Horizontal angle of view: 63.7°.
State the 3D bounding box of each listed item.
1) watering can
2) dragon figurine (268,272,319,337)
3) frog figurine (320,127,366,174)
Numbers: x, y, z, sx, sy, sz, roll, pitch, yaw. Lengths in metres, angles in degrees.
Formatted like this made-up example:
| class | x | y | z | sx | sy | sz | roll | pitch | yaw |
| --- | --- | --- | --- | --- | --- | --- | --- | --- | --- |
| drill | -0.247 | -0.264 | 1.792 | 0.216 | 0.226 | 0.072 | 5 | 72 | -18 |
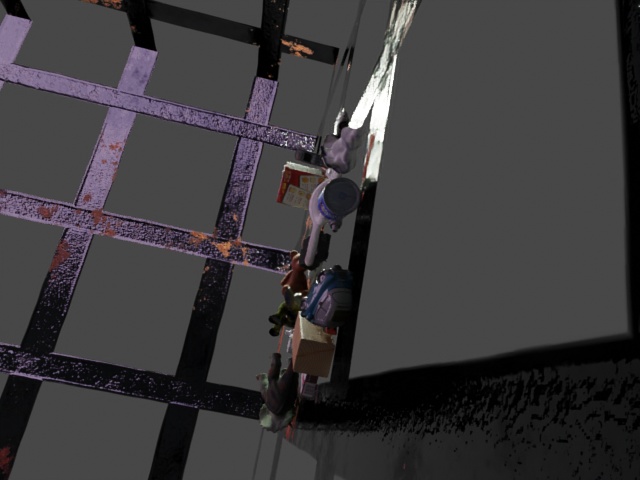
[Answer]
| class | x | y | z | sx | sy | sz | roll | pitch | yaw |
| --- | --- | --- | --- | --- | --- | --- | --- | --- | --- |
| watering can | 0.005 | -0.088 | 1.742 | 0.224 | 0.104 | 0.348 | -163 | 93 | -84 |
| dragon figurine | -0.060 | 0.200 | 1.681 | 0.400 | 0.122 | 0.248 | 100 | -164 | -50 |
| frog figurine | 0.090 | -0.287 | 1.604 | 0.158 | 0.121 | 0.140 | -35 | 16 | 23 |
